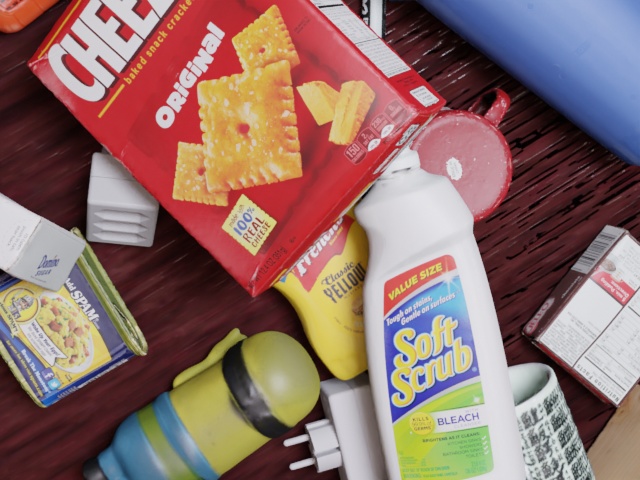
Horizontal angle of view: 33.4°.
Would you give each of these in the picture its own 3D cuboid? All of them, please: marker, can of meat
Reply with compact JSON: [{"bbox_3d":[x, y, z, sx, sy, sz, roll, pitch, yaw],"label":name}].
[{"bbox_3d":[0.040,-0.183,0.783,0.020,0.020,0.121,1,95,-10],"label":"marker"},{"bbox_3d":[-0.183,0.056,0.749,0.084,0.057,0.102,-30,99,-4],"label":"can of meat"}]

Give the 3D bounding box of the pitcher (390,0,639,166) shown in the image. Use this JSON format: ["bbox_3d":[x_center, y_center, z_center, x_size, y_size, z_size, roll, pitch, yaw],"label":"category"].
[{"bbox_3d":[0.180,-0.169,0.749,0.242,0.149,0.145,37,86,-14],"label":"pitcher"}]

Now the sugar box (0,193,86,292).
[{"bbox_3d":[-0.245,-0.028,0.683,0.176,0.093,0.048,30,84,10],"label":"sugar box"}]

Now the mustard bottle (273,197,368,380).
[{"bbox_3d":[-0.005,0.001,0.774,0.096,0.058,0.191,-37,100,-2],"label":"mustard bottle"}]

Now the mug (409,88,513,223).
[{"bbox_3d":[0.097,-0.062,0.773,0.093,0.081,0.117,42,88,-11],"label":"mug"}]

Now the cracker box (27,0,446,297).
[{"bbox_3d":[-0.056,-0.097,0.669,0.214,0.072,0.164,45,113,4],"label":"cracker box"}]

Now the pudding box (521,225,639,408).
[{"bbox_3d":[0.227,0.059,0.830,0.090,0.039,0.113,40,90,-12],"label":"pudding box"}]

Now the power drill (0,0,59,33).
[{"bbox_3d":[-0.198,-0.262,0.715,0.184,0.057,0.187,-39,100,-4],"label":"power drill"}]

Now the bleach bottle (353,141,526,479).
[{"bbox_3d":[0.068,0.059,0.724,0.103,0.068,0.251,-11,101,15],"label":"bleach bottle"}]

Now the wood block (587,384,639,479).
[{"bbox_3d":[0.236,0.228,0.821,0.090,0.091,0.206,35,88,-12],"label":"wood block"}]
